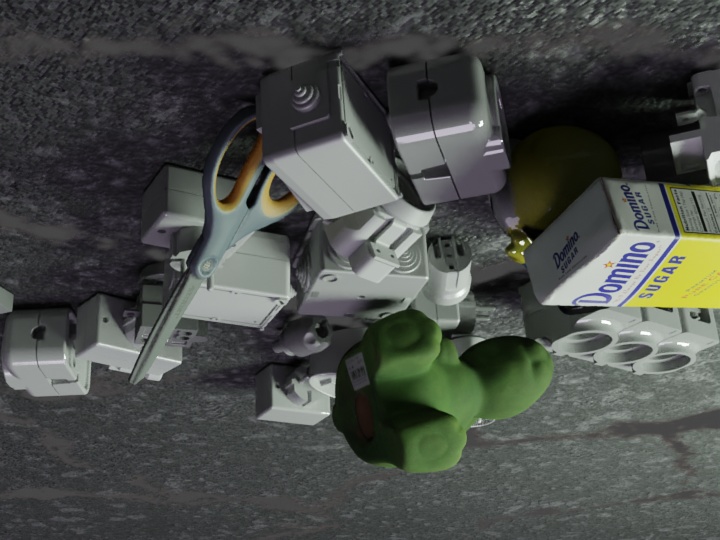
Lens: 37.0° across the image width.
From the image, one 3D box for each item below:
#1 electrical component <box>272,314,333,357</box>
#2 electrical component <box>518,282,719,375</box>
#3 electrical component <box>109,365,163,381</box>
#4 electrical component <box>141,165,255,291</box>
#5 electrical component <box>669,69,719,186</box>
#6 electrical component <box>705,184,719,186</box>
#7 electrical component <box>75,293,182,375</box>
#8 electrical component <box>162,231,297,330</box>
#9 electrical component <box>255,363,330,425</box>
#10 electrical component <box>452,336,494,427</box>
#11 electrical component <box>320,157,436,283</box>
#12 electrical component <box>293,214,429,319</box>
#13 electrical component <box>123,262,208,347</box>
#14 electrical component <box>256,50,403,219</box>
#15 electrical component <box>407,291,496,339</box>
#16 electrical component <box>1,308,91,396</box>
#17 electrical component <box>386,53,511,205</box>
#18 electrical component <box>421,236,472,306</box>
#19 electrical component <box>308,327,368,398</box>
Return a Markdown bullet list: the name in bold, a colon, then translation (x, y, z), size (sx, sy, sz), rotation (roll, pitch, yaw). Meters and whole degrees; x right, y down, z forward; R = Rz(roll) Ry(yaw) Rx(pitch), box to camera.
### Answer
- **electrical component**: translation (-0.055, 0.061, 0.960), size (0.035, 0.035, 0.061), rotation (20, 148, -41)
- **electrical component**: translation (0.223, 0.043, 0.922), size (0.150, 0.061, 0.089), rotation (15, 149, -33)
- **electrical component**: translation (-0.200, 0.077, 0.970), size (0.046, 0.040, 0.040), rotation (11, 151, -17)
- **electrical component**: translation (-0.110, -0.022, 0.727), size (0.066, 0.076, 0.047), rotation (11, 151, -28)
- **electrical component**: translation (0.226, -0.088, 0.644), size (0.081, 0.063, 0.042), rotation (-11, 155, 17)
- **electrical component**: translation (0.287, -0.043, 0.754), size (0.113, 0.057, 0.078), rotation (-6, 155, 7)
- **electrical component**: translation (-0.183, 0.049, 0.903), size (0.083, 0.047, 0.076), rotation (18, 147, -38)
- **electrical component**: translation (-0.093, 0.002, 0.796), size (0.096, 0.061, 0.061), rotation (9, 152, -21)
- **electrical component**: translation (-0.059, 0.118, 1.063), size (0.066, 0.047, 0.077), rotation (11, 151, -27)
- **electrical component**: translation (0.091, 0.112, 1.035), size (0.079, 0.077, 0.043), rotation (-23, 148, 36)
- **electrical component**: translation (0.013, -0.040, 0.716), size (0.058, 0.078, 0.057), rotation (20, 127, -39)
- **electrical component**: translation (0.000, 0.000, 0.821), size (0.100, 0.048, 0.099), rotation (4, 154, -14)
- **electrical component**: translation (-0.153, 0.027, 0.851), size (0.066, 0.055, 0.048), rotation (5, 153, -18)
- **electrical component**: translation (-0.023, -0.079, 0.632), size (0.061, 0.061, 0.096), rotation (-15, 152, 20)
- **electrical component**: translation (0.075, 0.036, 0.908), size (0.077, 0.047, 0.065), rotation (1, 153, -9)
- **electrical component**: translation (-0.273, 0.072, 0.934), size (0.059, 0.053, 0.095), rotation (-2, 155, -2)
- **electrical component**: translation (0.056, -0.084, 0.644), size (0.059, 0.053, 0.095), rotation (-9, 154, 13)
- **electrical component**: translation (0.068, 0.000, 0.841), size (0.040, 0.040, 0.046), rotation (-2, 149, -2)
- **electrical component**: translation (0.001, 0.094, 1.001), size (0.099, 0.064, 0.099), rotation (-3, 155, -1)
